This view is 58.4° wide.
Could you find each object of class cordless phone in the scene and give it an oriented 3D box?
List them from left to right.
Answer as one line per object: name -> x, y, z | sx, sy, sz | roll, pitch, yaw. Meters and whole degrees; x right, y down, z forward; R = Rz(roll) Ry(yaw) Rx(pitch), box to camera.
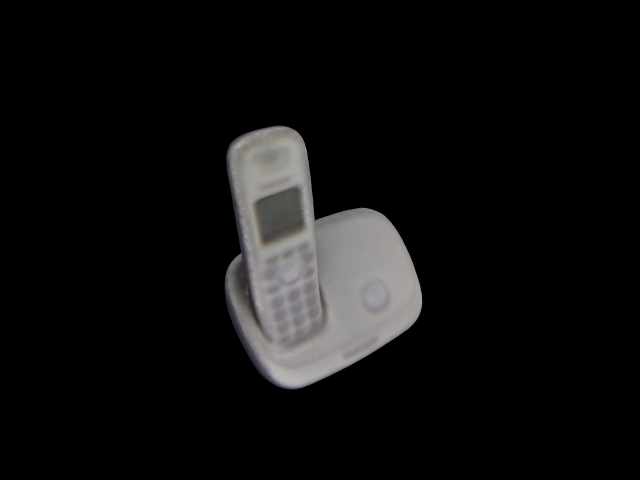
cordless phone -> 0.004, 0.001, 0.400 | 0.148, 0.185, 0.093 | -25, 44, -28
